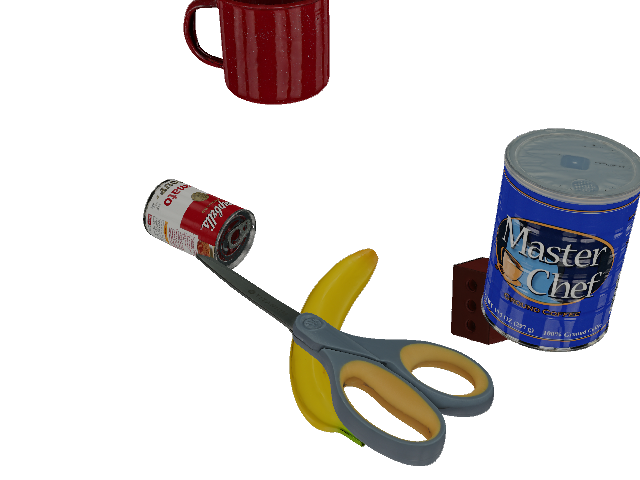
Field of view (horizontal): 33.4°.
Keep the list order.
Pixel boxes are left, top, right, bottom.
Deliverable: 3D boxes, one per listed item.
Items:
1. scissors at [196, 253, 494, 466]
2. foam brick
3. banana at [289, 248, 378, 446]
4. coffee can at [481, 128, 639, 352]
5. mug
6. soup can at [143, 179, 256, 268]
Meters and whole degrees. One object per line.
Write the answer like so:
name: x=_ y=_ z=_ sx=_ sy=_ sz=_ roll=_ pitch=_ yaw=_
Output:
scissors: x=0.015 y=0.051 z=0.585 sx=0.096 sy=0.016 sz=0.202 roll=-10 pitch=35 yaw=-29
foam brick: x=0.172 y=0.062 z=1.108 sx=0.051 sy=0.078 sz=0.053 roll=-14 pitch=20 yaw=-42
banana: x=0.010 y=0.085 z=0.909 sx=0.069 sy=0.197 sz=0.037 roll=11 pitch=-37 yaw=-7
coffee can: x=0.183 y=-0.001 z=0.818 sx=0.103 sy=0.140 sz=0.103 roll=2 pitch=34 yaw=-2
mug: x=-0.046 y=-0.155 z=0.807 sx=0.117 sy=0.081 sz=0.093 roll=2 pitch=33 yaw=5
soup can: x=-0.128 y=-0.018 z=1.134 sx=0.102 sy=0.068 sz=0.068 roll=23 pitch=11 yaw=26
